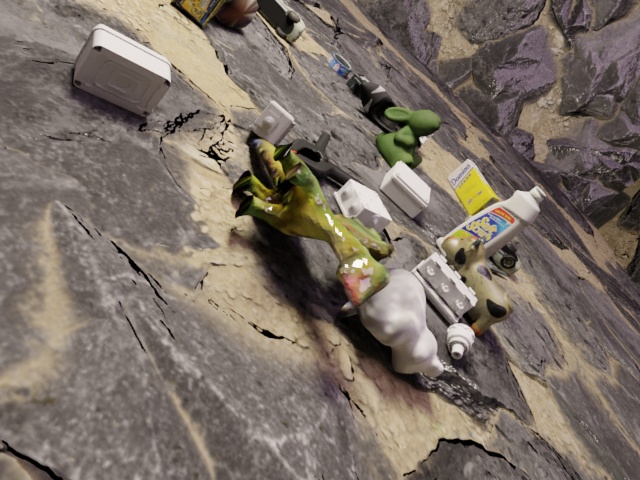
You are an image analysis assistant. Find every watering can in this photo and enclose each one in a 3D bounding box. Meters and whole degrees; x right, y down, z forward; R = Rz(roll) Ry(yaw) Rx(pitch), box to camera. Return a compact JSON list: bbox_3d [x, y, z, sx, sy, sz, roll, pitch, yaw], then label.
[{"bbox_3d":[-0.263,-0.613,1.176,0.227,0.103,0.347,54,16,16],"label":"watering can"}]

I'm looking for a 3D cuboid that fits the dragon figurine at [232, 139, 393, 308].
[{"bbox_3d":[0.002,-0.039,0.771,0.240,0.121,0.418,35,16,-22],"label":"dragon figurine"}]

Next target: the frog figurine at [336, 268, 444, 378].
[{"bbox_3d":[0.123,0.122,0.736,0.161,0.122,0.137,41,7,16],"label":"frog figurine"}]
